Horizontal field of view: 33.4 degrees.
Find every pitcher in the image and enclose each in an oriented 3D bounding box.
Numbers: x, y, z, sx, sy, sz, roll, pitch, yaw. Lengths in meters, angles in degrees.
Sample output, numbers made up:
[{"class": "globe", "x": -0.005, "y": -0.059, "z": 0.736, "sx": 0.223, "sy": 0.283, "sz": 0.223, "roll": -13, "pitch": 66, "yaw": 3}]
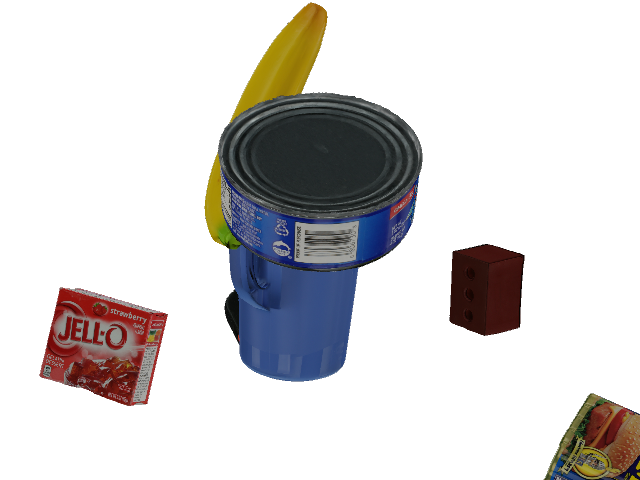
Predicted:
[{"class": "pitcher", "x": -0.027, "y": 0.011, "z": 1.036, "sx": 0.149, "sy": 0.243, "sz": 0.145, "roll": 0, "pitch": 17, "yaw": -14}]

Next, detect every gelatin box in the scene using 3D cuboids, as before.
[{"class": "gelatin box", "x": -0.169, "y": 0.081, "z": 0.829, "sx": 0.089, "sy": 0.073, "sz": 0.030, "roll": 14, "pitch": 1, "yaw": 23}]

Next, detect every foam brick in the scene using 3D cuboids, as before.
[{"class": "foam brick", "x": 0.165, "y": 0.049, "z": 1.061, "sx": 0.051, "sy": 0.078, "sz": 0.053, "roll": -12, "pitch": 20, "yaw": -36}]

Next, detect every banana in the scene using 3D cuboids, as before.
[{"class": "banana", "x": -0.039, "y": -0.071, "z": 0.727, "sx": 0.037, "sy": 0.197, "sz": 0.070, "roll": 31, "pitch": -28, "yaw": -29}]

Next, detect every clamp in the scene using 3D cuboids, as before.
[{"class": "clamp", "x": -0.054, "y": 0.061, "z": 1.246, "sx": 0.120, "sy": 0.039, "sz": 0.171, "roll": -3, "pitch": 40, "yaw": 9}]

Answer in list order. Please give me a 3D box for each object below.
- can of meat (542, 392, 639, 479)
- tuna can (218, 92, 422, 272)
[{"class": "can of meat", "x": 0.219, "y": 0.168, "z": 0.787, "sx": 0.084, "sy": 0.057, "sz": 0.101, "roll": 23, "pitch": 40, "yaw": 24}, {"class": "tuna can", "x": 0.000, "y": -0.026, "z": 0.456, "sx": 0.086, "sy": 0.034, "sz": 0.086, "roll": 1, "pitch": 41, "yaw": -1}]
